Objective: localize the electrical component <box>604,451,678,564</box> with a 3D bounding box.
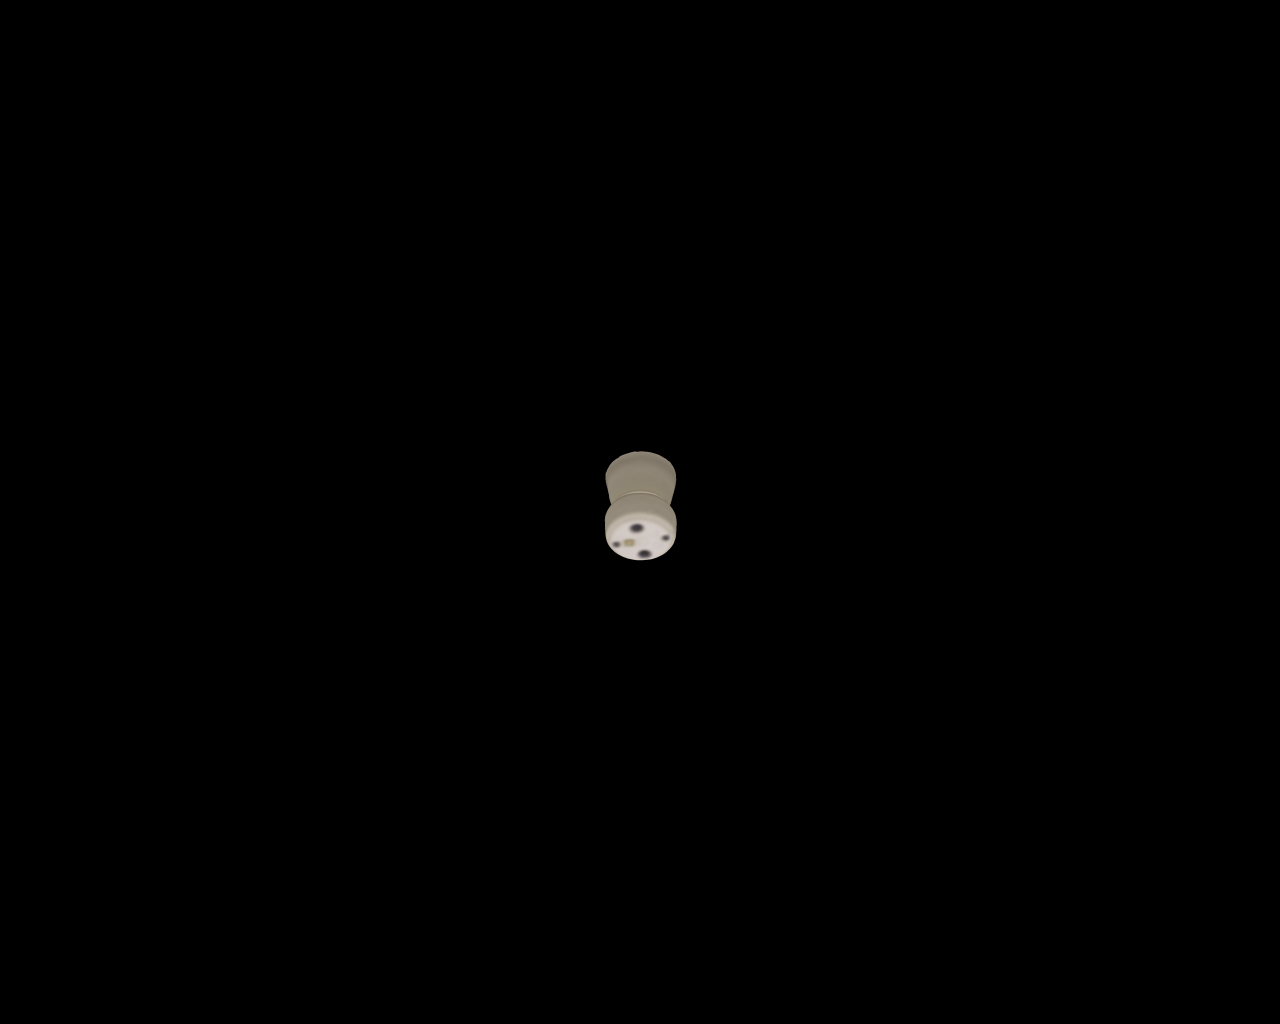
[{"bbox_3d":[0.001,-0.003,0.650,0.045,0.055,0.044,0,-43,0],"label":"electrical component"}]
